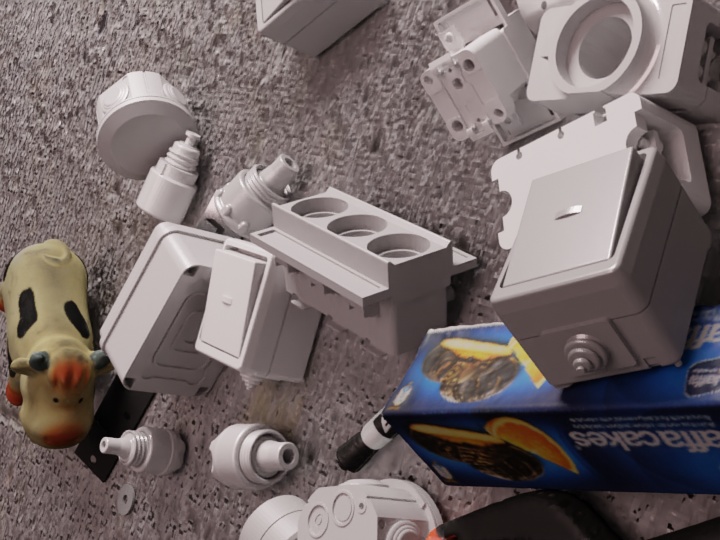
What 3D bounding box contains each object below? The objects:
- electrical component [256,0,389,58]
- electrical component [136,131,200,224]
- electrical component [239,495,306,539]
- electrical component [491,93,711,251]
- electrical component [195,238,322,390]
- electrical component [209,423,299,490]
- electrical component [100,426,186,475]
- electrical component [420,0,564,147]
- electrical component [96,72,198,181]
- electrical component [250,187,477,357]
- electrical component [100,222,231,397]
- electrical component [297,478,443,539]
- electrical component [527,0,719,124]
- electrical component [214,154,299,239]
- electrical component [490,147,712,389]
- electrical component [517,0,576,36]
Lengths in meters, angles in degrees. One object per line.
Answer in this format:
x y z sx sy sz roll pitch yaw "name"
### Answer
-0.036 -0.198 0.751 0.096 0.061 0.061 -29 57 41 "electrical component"
-0.149 -0.073 0.860 0.040 0.040 0.078 40 108 48 "electrical component"
-0.066 0.202 0.664 0.074 0.052 0.138 29 101 50 "electrical component"
0.118 -0.040 0.523 0.089 0.056 0.050 -25 60 43 "electrical component"
-0.069 0.032 0.715 0.062 0.061 0.096 17 91 51 "electrical component"
-0.066 0.121 0.697 0.062 0.043 0.043 -11 70 46 "electrical component"
-0.162 0.132 0.792 0.035 0.061 0.035 -19 64 45 "electrical component"
0.069 -0.104 0.585 0.042 0.064 0.081 -23 104 45 "electrical component"
-0.175 -0.117 0.875 0.080 0.080 0.051 -49 40 27 "electrical component"
0.000 0.000 0.638 0.121 0.079 0.063 28 129 50 "electrical component"
-0.128 0.029 0.773 0.113 0.078 0.057 -58 45 19 "electrical component"
0.005 0.155 0.597 0.080 0.051 0.080 -19 64 45 "electrical component"
0.131 -0.103 0.528 0.089 0.056 0.050 7 83 50 "electrical component"
-0.069 -0.055 0.759 0.062 0.048 0.048 -43 48 23 "electrical component"
0.098 0.001 0.444 0.062 0.061 0.096 -17 32 40 "electrical component"
0.125 -0.170 0.567 0.077 0.043 0.079 -15 67 47 "electrical component"
